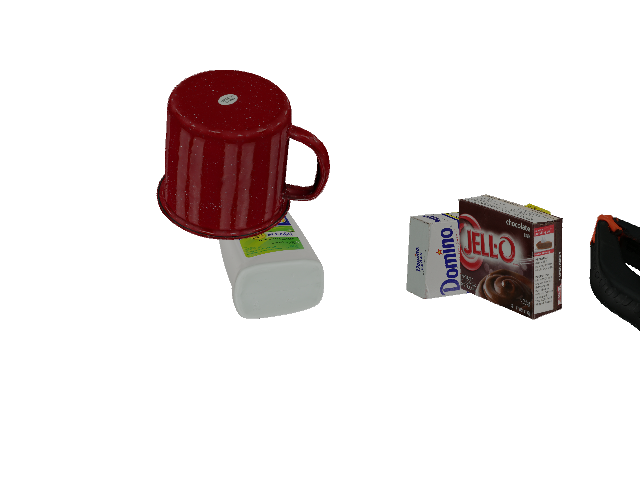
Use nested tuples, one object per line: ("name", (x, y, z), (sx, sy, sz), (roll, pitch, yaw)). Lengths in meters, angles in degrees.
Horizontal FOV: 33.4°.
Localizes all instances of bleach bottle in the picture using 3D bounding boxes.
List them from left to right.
("bleach bottle", (-0.077, -0.005, 1.212), (0.102, 0.068, 0.251), (-7, 29, -16))

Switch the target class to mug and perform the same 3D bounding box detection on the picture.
("mug", (-0.051, -0.058, 0.716), (0.117, 0.081, 0.093), (13, 41, 6))

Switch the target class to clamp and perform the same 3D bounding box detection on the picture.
("clamp", (0.246, 0.045, 0.719), (0.120, 0.039, 0.171), (-3, 45, -19))

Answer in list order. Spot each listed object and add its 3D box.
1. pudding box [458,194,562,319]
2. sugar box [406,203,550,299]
("pudding box", (0.173, 0.012, 0.978), (0.039, 0.090, 0.114), (-14, 19, -28))
("sugar box", (0.187, 0.012, 1.258), (0.175, 0.093, 0.048), (-8, 17, -29))
